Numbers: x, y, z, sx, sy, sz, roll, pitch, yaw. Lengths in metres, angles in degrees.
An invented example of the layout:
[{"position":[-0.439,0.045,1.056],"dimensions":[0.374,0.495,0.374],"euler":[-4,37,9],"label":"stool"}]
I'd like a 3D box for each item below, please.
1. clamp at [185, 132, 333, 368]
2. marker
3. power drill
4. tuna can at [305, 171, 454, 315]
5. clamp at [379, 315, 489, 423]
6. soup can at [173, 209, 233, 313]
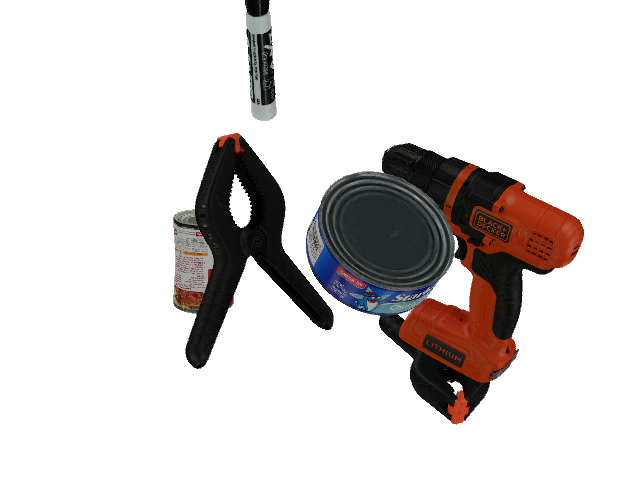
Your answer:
[{"position":[-0.060,0.005,0.997],"dimensions":[0.164,0.210,0.036],"euler":[-4,0,-39],"label":"clamp"},{"position":[-0.043,-0.137,0.762],"dimensions":[0.020,0.020,0.121],"euler":[0,-43,1],"label":"marker"},{"position":[0.122,0.020,0.931],"dimensions":[0.185,0.188,0.057],"euler":[29,43,24],"label":"power drill"},{"position":[0.035,0.002,0.643],"dimensions":[0.086,0.086,0.034],"euler":[0,-35,-22],"label":"tuna can"},{"position":[0.136,0.120,1.084],"dimensions":[0.120,0.039,0.171],"euler":[-8,34,-9],"label":"clamp"},{"position":[-0.131,0.022,1.189],"dimensions":[0.068,0.102,0.068],"euler":[2,18,-1],"label":"soup can"}]
